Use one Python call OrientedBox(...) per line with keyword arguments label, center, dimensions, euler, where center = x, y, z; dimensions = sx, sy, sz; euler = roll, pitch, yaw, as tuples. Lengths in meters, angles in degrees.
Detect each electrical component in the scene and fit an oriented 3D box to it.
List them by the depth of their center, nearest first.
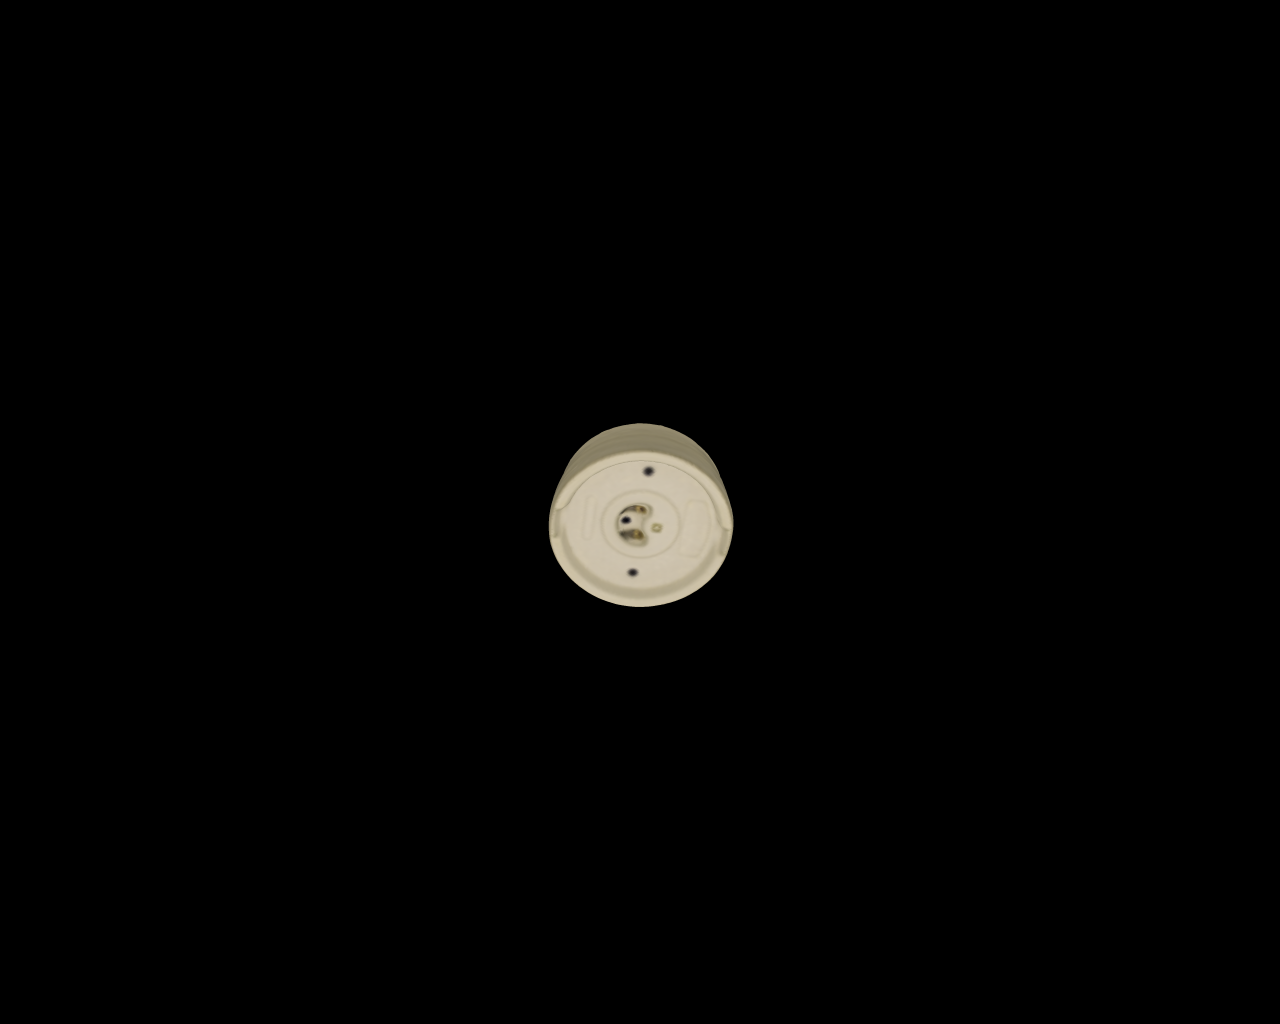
OrientedBox(label="electrical component", center=(0.001, -0.003, 0.650), dimensions=(0.108, 0.108, 0.060), euler=(0, 30, 0))
